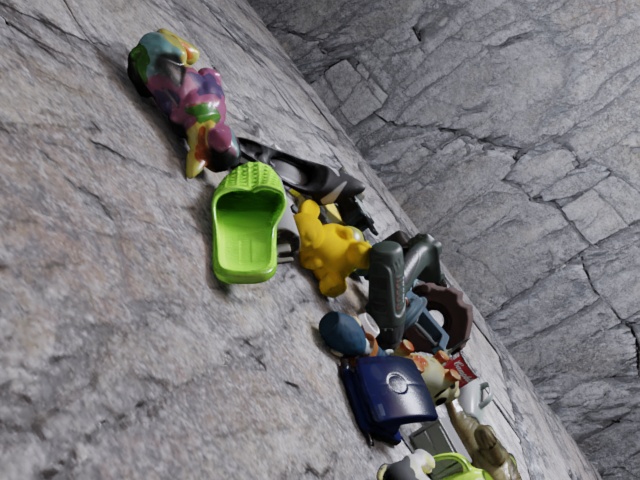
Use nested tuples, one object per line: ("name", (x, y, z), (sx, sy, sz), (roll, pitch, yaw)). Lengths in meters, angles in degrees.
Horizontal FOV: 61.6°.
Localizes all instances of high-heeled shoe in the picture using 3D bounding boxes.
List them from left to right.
("high-heeled shoe", (-0.044, -0.138, 0.991), (0.145, 0.249, 0.086), (69, 27, -57))

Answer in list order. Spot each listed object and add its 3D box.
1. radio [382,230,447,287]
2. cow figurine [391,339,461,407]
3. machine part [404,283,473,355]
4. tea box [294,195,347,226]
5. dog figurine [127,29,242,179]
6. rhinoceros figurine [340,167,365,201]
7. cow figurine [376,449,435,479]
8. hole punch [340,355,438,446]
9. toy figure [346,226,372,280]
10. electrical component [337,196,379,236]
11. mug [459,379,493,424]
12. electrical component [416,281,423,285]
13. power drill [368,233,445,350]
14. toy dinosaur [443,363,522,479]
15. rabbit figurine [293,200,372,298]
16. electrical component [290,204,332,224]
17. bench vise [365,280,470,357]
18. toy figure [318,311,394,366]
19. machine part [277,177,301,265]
("radio", (0.238, 0.087, 1.465), (0.229, 0.131, 0.073), (45, 15, -31))
("cow figurine", (0.185, 0.260, 0.973), (0.194, 0.127, 0.086), (23, 31, -37))
("machine part", (0.264, 0.184, 1.239), (0.179, 0.179, 0.056), (57, 19, 15))
("tea box", (0.025, -0.044, 1.241), (0.169, 0.068, 0.098), (35, 24, -47))
("dog figurine", (-0.203, -0.199, 0.829), (0.191, 0.108, 0.219), (38, 24, -48))
("rhinoceros figurine", (0.038, -0.124, 1.370), (0.073, 0.112, 0.190), (51, -3, -26))
("cow figurine", (0.136, 0.352, 0.666), (0.098, 0.068, 0.167), (21, 31, -54))
("hole punch", (0.102, 0.232, 0.804), (0.115, 0.092, 0.142), (31, 30, -42))
("toy figure", (0.083, 0.028, 1.208), (0.180, 0.089, 0.082), (35, 19, -44))
("electrical component", (0.086, -0.048, 1.206), (0.074, 0.048, 0.119), (30, 29, -54))
("mug", (0.340, 0.367, 1.201), (0.080, 0.109, 0.107), (52, 27, -17))
("electrical component", (0.215, 0.127, 1.355), (0.115, 0.058, 0.134), (21, 54, -32))
("power drill", (0.157, 0.093, 1.011), (0.207, 0.086, 0.231), (-31, 120, -41))
("toy dinosaur", (0.307, 0.414, 1.002), (0.198, 0.105, 0.472), (40, 26, -55))
("rabbit figurine", (-0.002, -0.003, 0.962), (0.173, 0.122, 0.162), (33, 20, -50))
("electrical component", (-0.018, -0.047, 1.121), (0.094, 0.063, 0.021), (47, 16, -18))
("bench vise", (0.198, 0.151, 1.151), (0.240, 0.129, 0.224), (46, 34, -2))
("toy figure", (0.061, 0.169, 0.868), (0.154, 0.064, 0.058), (43, 13, -33))
("machine part", (-0.085, -0.041, 0.879), (0.079, 0.079, 0.243), (41, 20, -38))
